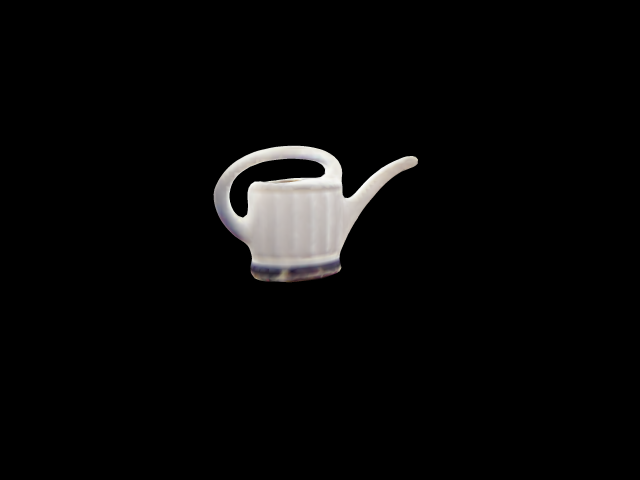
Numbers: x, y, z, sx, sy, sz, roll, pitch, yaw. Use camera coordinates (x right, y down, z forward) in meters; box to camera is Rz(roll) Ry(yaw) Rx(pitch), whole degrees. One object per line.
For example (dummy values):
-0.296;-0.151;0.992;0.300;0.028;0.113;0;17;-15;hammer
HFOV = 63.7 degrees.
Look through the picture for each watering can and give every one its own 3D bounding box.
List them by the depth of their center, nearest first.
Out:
0.003;-0.043;0.850;0.348;0.222;0.105;-3;10;-15;watering can
